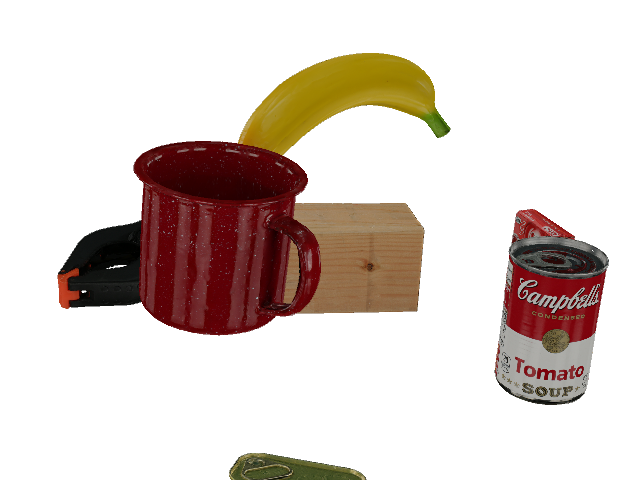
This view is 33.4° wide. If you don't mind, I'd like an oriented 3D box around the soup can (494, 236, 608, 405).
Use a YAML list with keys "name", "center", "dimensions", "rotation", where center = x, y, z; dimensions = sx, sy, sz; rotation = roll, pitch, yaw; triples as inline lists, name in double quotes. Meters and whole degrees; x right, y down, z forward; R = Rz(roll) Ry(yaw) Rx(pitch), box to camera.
- name: "soup can"
  center: [0.162, 0.056, 0.757]
  dimensions: [0.068, 0.102, 0.068]
  rotation: [3, 22, -1]

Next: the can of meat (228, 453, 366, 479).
- name: "can of meat"
  center: [-0.021, 0.217, 0.813]
  dimensions: [0.102, 0.084, 0.057]
  rotation: [8, 14, 10]

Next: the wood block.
- name: "wood block"
  center: [-0.010, 0.017, 1.063]
  dimensions: [0.206, 0.091, 0.090]
  rotation: [0, 19, -8]

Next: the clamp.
- name: "clamp"
  center: [-0.136, 0.002, 0.843]
  dimensions: [0.171, 0.039, 0.120]
  rotation: [-17, 36, -31]

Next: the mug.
- name: "mug"
  center: [-0.047, 0.003, 0.579]
  dimensions: [0.117, 0.081, 0.093]
  rotation: [22, 28, 31]

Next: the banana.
- name: "banana"
  center: [0.017, -0.095, 0.743]
  dimensions: [0.197, 0.069, 0.037]
  rotation: [-15, -7, -36]

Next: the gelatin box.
- name: "gelatin box"
  center: [0.244, 0.019, 1.195]
  dimensions: [0.030, 0.089, 0.073]
  rotation: [-10, 31, -24]
